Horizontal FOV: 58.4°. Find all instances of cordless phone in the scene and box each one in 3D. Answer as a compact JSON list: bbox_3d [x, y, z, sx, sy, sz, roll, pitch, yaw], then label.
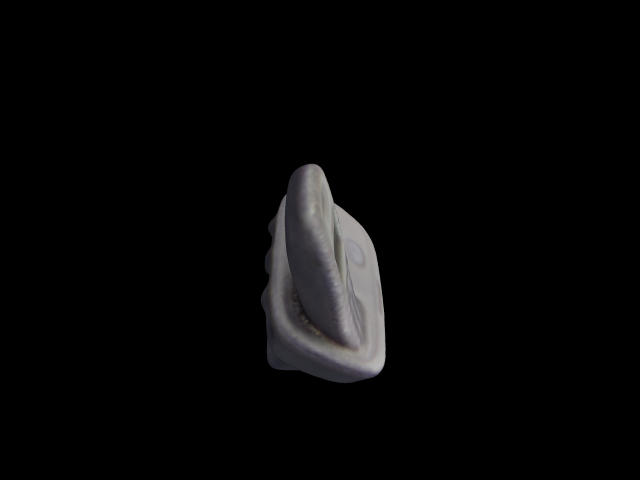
[{"bbox_3d":[0.004,0.001,0.400,0.094,0.185,0.147,-2,50,-2],"label":"cordless phone"}]
